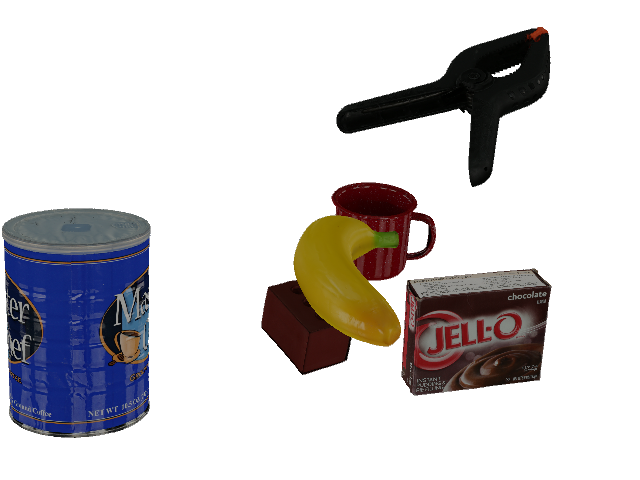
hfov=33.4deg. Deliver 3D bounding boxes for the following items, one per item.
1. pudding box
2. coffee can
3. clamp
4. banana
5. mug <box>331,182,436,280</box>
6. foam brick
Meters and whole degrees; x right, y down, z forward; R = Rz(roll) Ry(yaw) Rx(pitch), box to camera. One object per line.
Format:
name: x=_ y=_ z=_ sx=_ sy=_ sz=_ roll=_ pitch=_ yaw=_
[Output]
pudding box: x=0.124 y=0.073 z=0.859 sx=0.113 sy=0.090 sz=0.039 roll=-6 pitch=28 yaw=-13
coffee can: x=-0.174 y=0.056 z=0.770 sx=0.103 sy=0.140 sz=0.103 roll=2 pitch=15 yaw=-1
clamp: x=0.141 y=-0.124 z=0.938 sx=0.209 sy=0.036 sz=0.165 roll=-33 pitch=44 yaw=-22
banana: x=0.016 y=0.017 z=0.681 sx=0.069 sy=0.037 sz=0.197 roll=1 pitch=19 yaw=4
mug: x=0.068 y=-0.008 z=1.174 sx=0.117 sy=0.081 sz=0.093 roll=5 pitch=27 yaw=3
foam brick: x=-0.012 y=0.078 z=1.000 sx=0.052 sy=0.051 sz=0.078 roll=-14 pitch=39 yaw=-31
